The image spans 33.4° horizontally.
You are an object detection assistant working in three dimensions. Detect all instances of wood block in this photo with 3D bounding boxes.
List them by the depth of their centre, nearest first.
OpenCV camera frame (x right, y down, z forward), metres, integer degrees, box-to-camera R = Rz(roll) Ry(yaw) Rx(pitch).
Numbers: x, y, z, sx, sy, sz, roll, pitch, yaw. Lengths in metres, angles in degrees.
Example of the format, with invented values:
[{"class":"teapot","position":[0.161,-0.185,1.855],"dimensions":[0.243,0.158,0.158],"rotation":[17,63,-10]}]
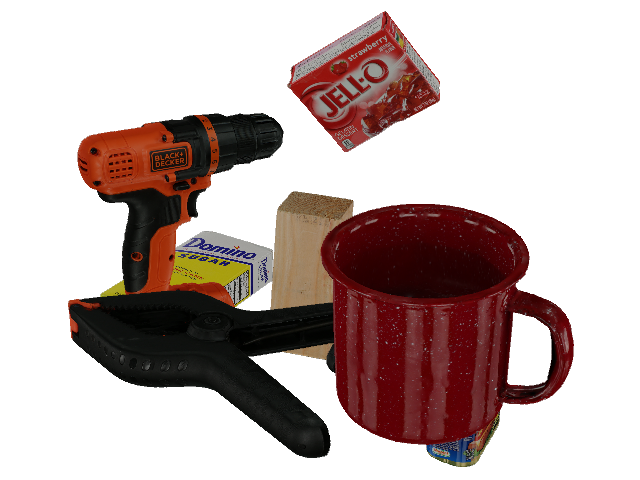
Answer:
[{"class":"wood block","position":[-0.014,0.047,1.475],"dimensions":[0.090,0.206,0.090],"rotation":[9,22,10]}]

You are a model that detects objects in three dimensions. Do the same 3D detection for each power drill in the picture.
[{"class":"power drill","position":[-0.113,-0.015,0.920],"dimensions":[0.184,0.188,0.057],"rotation":[-12,21,-29]}]

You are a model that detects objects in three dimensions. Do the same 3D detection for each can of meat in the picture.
[{"class":"can of meat","position":[0.139,0.154,1.019],"dimensions":[0.058,0.084,0.101],"rotation":[12,27,24]}]

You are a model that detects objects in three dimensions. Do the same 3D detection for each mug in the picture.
[{"class":"mug","position":[0.058,0.041,0.490],"dimensions":[0.117,0.081,0.093],"rotation":[12,31,23]}]

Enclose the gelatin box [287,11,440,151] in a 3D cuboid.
[{"class":"gelatin box","position":[0.032,-0.115,0.785],"dimensions":[0.089,0.030,0.073],"rotation":[-27,-57,26]}]

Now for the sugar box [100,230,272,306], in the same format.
[{"class":"sugar box","position":[-0.133,0.047,1.097],"dimensions":[0.093,0.048,0.176],"rotation":[16,32,26]}]

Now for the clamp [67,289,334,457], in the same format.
[{"class":"clamp","position":[-0.059,0.063,0.675],"dimensions":[0.210,0.036,0.164],"rotation":[12,26,22]}]

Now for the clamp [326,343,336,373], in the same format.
[{"class":"clamp","position":[0.072,0.081,1.194],"dimensions":[0.120,0.171,0.039],"rotation":[7,-42,-1]}]
